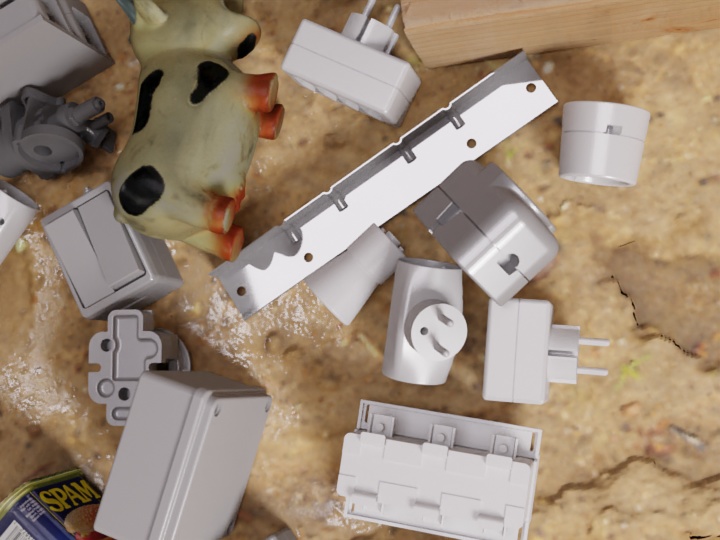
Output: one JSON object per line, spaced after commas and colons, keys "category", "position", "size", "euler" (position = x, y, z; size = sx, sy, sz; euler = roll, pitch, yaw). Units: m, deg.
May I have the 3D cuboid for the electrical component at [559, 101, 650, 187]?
{"category": "electrical component", "position": [0.156, -0.080, 0.695], "size": [0.055, 0.055, 0.047], "euler": [8, 90, 14]}

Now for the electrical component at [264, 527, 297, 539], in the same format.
{"category": "electrical component", "position": [-0.078, 0.217, 0.712], "size": [0.083, 0.076, 0.047], "euler": [-37, 78, 8]}

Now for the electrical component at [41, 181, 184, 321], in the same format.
{"category": "electrical component", "position": [-0.180, -0.018, 0.765], "size": [0.062, 0.061, 0.096], "euler": [-28, 79, 9]}

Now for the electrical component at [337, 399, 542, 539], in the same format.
{"category": "electrical component", "position": [0.051, 0.133, 0.696], "size": [0.121, 0.063, 0.078], "euler": [8, 87, 14]}

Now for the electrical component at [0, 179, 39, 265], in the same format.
{"category": "electrical component", "position": [-0.292, -0.037, 0.801], "size": [0.079, 0.044, 0.077], "euler": [37, 94, 14]}

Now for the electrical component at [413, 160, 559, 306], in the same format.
{"category": "electrical component", "position": [0.082, -0.028, 0.686], "size": [0.059, 0.095, 0.054], "euler": [-44, 119, 6]}

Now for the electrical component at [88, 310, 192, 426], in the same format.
{"category": "electrical component", "position": [-0.152, 0.068, 0.752], "size": [0.058, 0.057, 0.078], "euler": [-2, 84, 13]}

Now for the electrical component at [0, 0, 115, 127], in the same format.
{"category": "electrical component", "position": [-0.290, -0.143, 0.779], "size": [0.186, 0.105, 0.060], "euler": [-28, 79, 9]}

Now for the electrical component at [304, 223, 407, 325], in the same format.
{"category": "electrical component", "position": [0.000, 0.000, 0.731], "size": [0.065, 0.044, 0.044], "euler": [-43, 77, 2]}

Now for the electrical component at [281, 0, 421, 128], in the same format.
{"category": "electrical component", "position": [0.002, -0.152, 0.740], "size": [0.083, 0.047, 0.075], "euler": [26, 91, 14]}

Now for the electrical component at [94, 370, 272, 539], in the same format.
{"category": "electrical component", "position": [-0.114, 0.124, 0.712], "size": [0.056, 0.109, 0.108], "euler": [17, 89, 17]}

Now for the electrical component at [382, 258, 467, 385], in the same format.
{"category": "electrical component", "position": [0.045, 0.036, 0.692], "size": [0.043, 0.079, 0.077], "euler": [6, 98, -15]}

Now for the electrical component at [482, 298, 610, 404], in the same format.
{"category": "electrical component", "position": [0.122, 0.053, 0.694], "size": [0.077, 0.047, 0.065], "euler": [3, 86, 14]}
